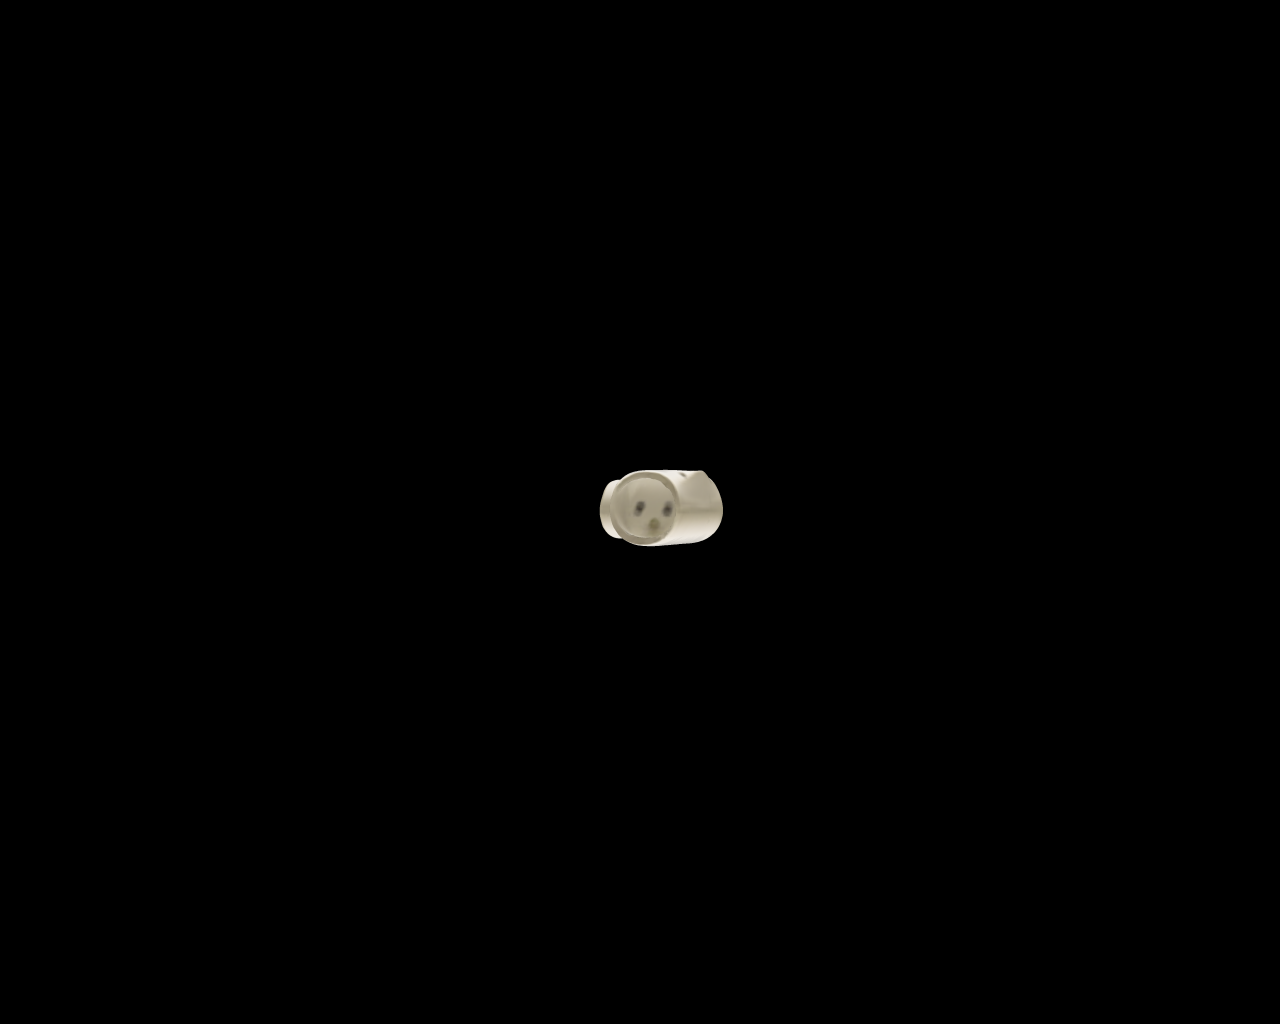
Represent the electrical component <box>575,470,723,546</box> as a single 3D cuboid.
[{"bbox_3d":[0.001,-0.003,0.650,0.079,0.043,0.077,0,0,24],"label":"electrical component"}]
